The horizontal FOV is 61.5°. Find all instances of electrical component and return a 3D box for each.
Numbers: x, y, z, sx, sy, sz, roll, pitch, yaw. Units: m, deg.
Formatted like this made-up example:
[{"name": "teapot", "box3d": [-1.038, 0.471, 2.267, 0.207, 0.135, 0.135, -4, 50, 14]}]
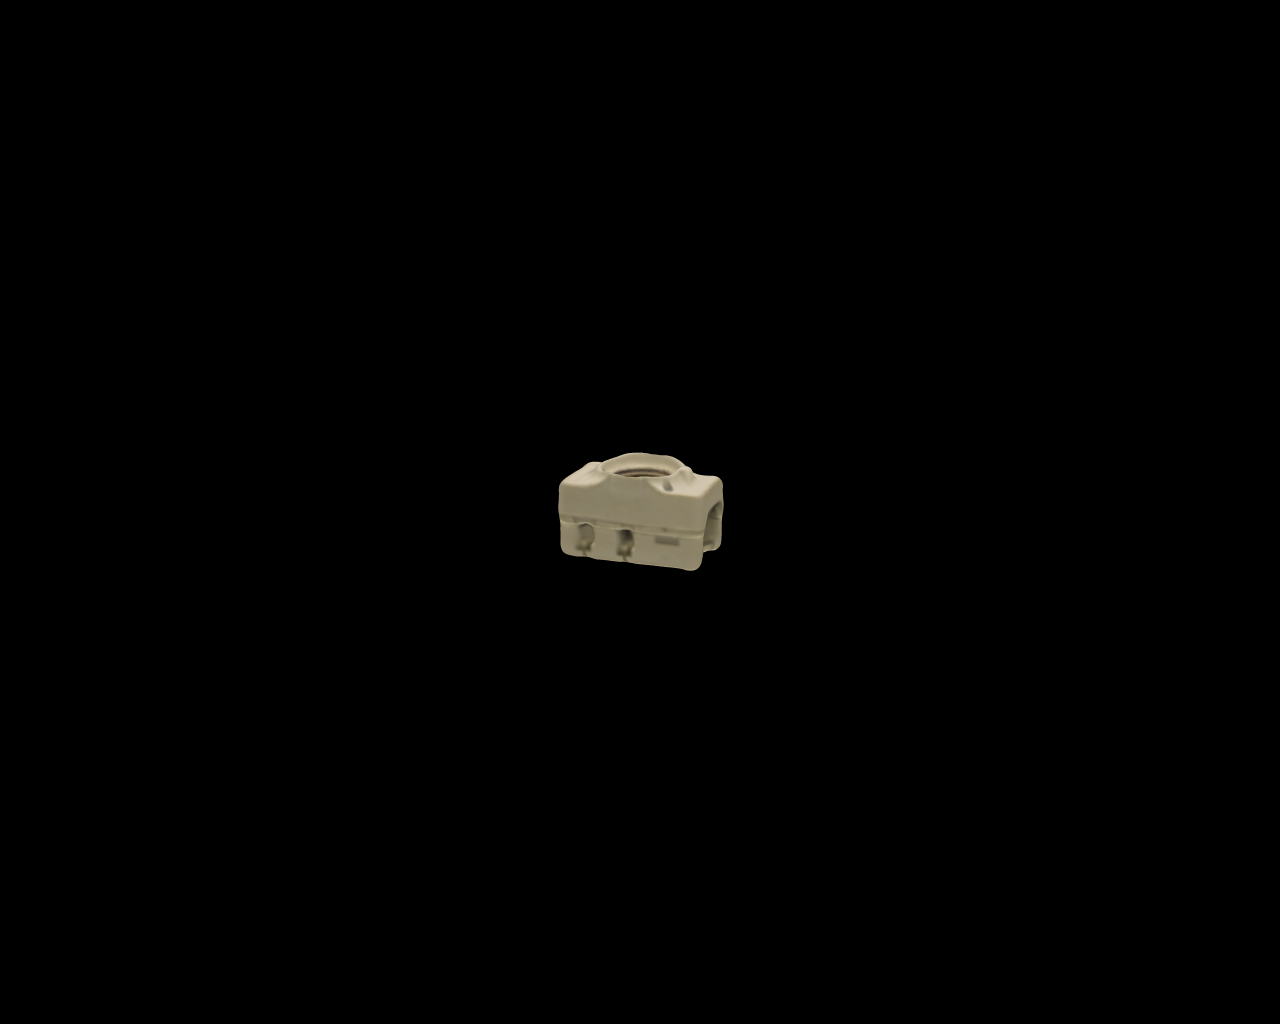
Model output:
[{"name": "electrical component", "box3d": [0.001, -0.003, 0.650, 0.089, 0.055, 0.050, 7, 20, 20]}]
